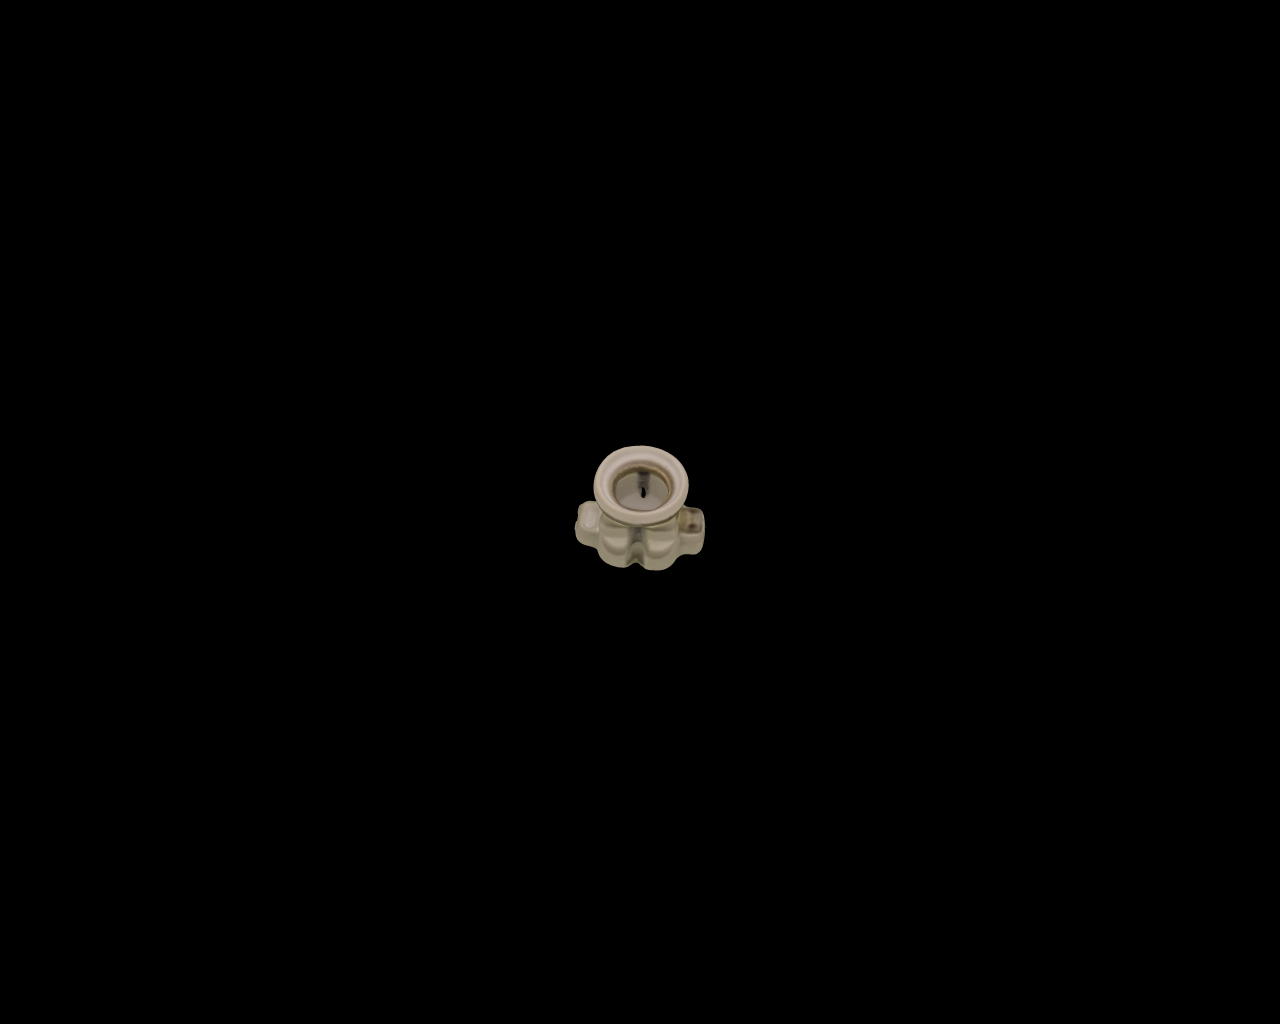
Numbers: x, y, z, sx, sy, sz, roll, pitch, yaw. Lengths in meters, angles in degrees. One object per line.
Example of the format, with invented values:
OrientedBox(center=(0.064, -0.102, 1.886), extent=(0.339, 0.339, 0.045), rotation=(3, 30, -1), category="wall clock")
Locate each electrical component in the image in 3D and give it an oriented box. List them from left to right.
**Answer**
OrientedBox(center=(0.001, -0.003, 0.650), extent=(0.078, 0.058, 0.056), rotation=(5, -37, 4), category="electrical component")
